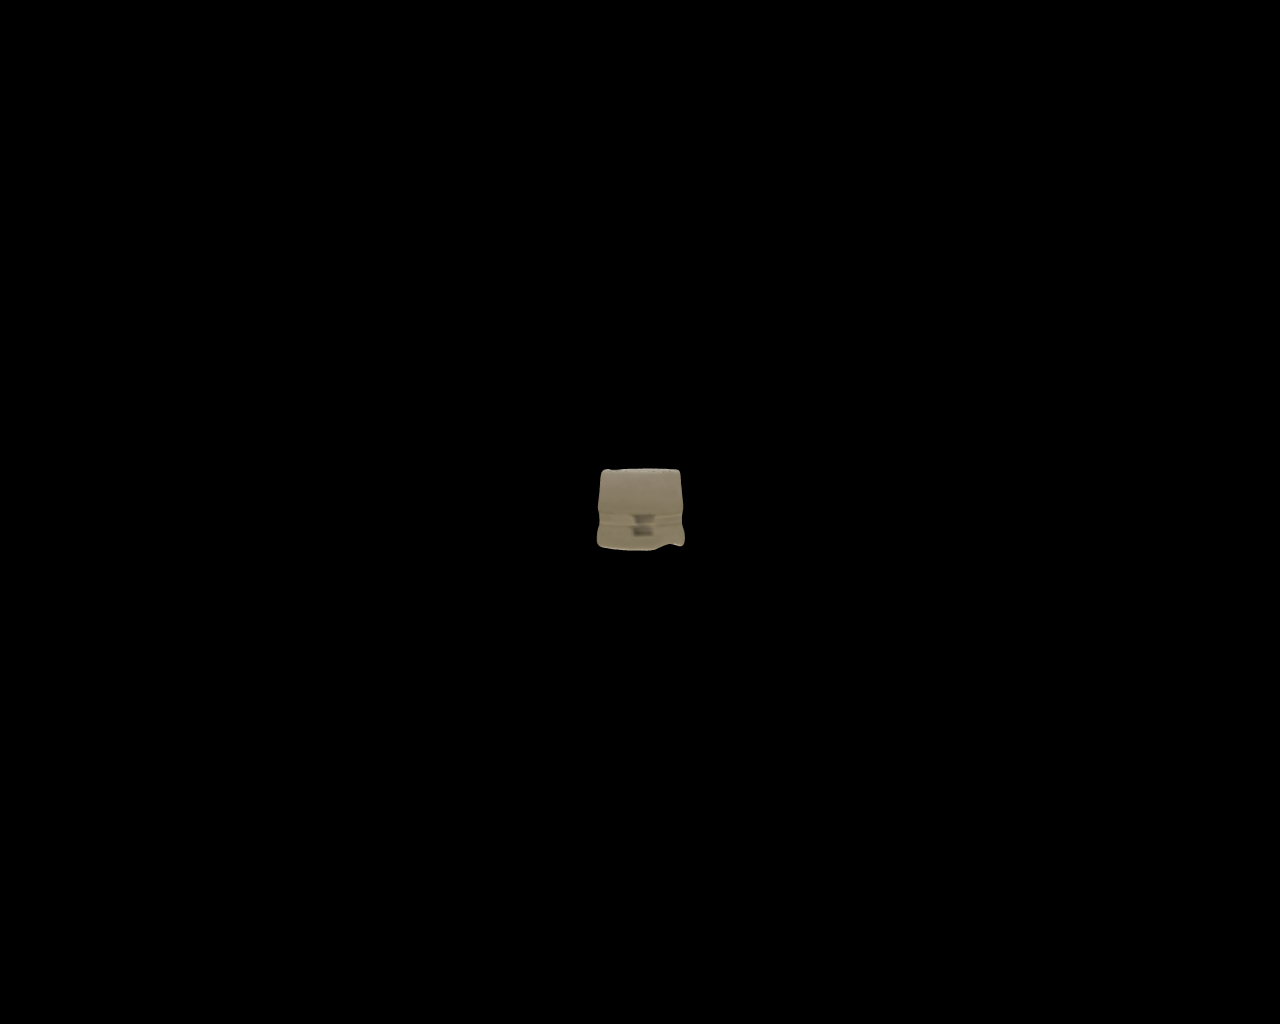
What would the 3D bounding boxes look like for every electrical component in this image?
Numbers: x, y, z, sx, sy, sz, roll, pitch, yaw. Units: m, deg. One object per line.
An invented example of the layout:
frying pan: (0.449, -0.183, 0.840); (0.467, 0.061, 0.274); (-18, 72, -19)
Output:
electrical component: (0.001, -0.003, 0.650); (0.055, 0.047, 0.055); (0, 5, 0)
